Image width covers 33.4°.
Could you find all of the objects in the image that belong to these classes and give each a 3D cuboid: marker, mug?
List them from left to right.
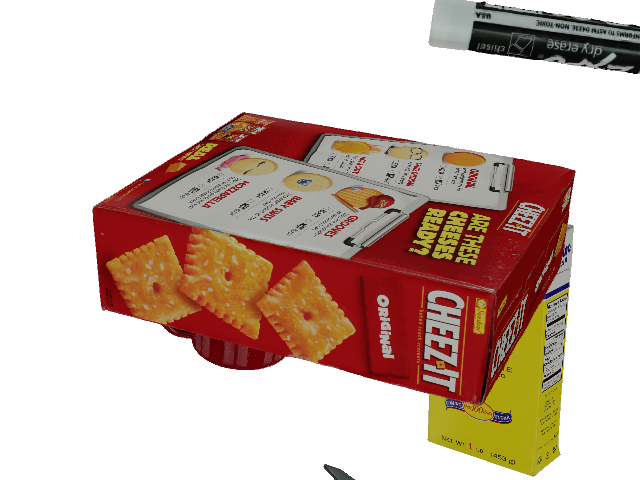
[{"bbox_3d":[-0.071,0.050,0.843,0.117,0.081,0.093,-4,27,-22],"label":"mug"},{"bbox_3d":[0.102,-0.074,0.400,0.121,0.020,0.020,9,1,5],"label":"marker"}]

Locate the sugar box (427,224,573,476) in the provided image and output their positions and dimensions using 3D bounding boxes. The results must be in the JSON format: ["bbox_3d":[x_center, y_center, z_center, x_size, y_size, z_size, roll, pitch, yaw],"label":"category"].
[{"bbox_3d":[0.125,0.070,0.761,0.093,0.176,0.048,11,22,37],"label":"sugar box"}]

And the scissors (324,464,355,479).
[{"bbox_3d":[0.083,0.160,0.520,0.096,0.016,0.202,-2,23,-23],"label":"scissors"}]

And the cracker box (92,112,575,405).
[{"bbox_3d":[0.012,0.000,0.580,0.214,0.072,0.164,12,28,22],"label":"cracker box"}]
